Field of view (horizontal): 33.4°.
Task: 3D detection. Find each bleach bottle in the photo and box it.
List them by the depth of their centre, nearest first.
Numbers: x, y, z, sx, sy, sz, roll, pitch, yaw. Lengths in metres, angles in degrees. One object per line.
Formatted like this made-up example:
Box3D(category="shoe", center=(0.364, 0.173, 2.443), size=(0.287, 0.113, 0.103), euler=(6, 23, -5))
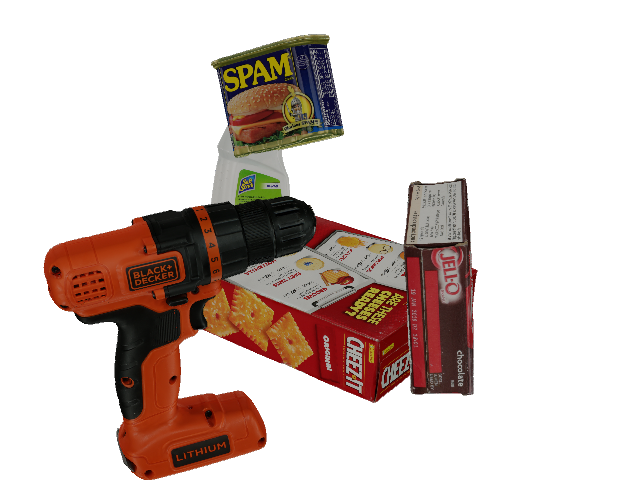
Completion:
Box3D(category="bleach bottle", center=(-0.072, -0.037, 1.185), size=(0.102, 0.251, 0.068), euler=(-2, 19, -30))

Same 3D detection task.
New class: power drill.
Box3D(category="power drill", center=(-0.085, 0.065, 0.742), size=(0.184, 0.188, 0.057), euler=(-13, 26, -13))

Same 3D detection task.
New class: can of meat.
Box3D(category="can of meat", center=(-0.035, -0.120, 0.898), size=(0.102, 0.084, 0.057), euler=(-10, 3, 31))

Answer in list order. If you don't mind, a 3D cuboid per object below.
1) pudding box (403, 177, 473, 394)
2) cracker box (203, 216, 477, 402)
Box3D(category="pudding box", center=(0.069, 0.023, 0.612), size=(0.039, 0.090, 0.113), euler=(-2, 21, 6))
Box3D(category="cracker box", center=(0.010, 0.054, 0.980), size=(0.214, 0.072, 0.163), euler=(19, 32, 33))
